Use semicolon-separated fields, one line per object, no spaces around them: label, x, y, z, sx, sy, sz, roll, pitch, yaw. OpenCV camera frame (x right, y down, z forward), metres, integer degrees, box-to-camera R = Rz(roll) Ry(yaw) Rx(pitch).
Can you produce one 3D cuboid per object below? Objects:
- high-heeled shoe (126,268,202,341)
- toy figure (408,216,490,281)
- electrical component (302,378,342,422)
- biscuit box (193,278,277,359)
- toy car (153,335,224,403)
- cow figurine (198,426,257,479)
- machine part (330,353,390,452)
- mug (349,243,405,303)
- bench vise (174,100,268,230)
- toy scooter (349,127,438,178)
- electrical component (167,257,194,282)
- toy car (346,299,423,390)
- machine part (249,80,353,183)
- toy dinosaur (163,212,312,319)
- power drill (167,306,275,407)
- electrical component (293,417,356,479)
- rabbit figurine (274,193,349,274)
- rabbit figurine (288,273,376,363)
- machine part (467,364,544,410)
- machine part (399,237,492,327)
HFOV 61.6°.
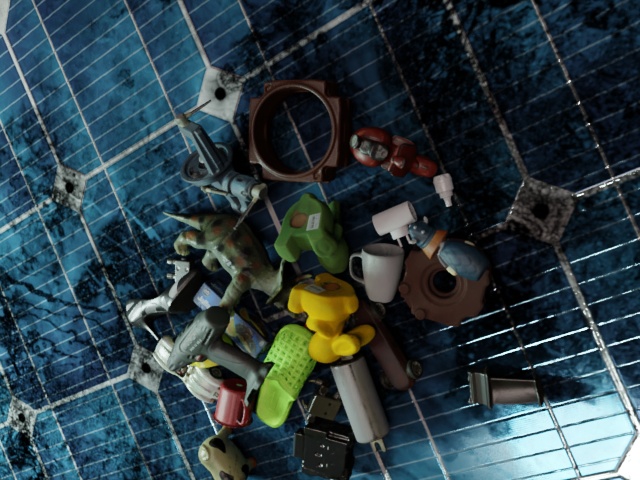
high-heeled shoe;-0.372;0.124;1.267;0.145;0.086;0.248;47;111;26
toy figure;0.227;0.018;0.970;0.155;0.064;0.057;33;143;19
electrical component;0.004;0.348;1.171;0.078;0.045;0.102;13;107;-10
biscuit box;-0.192;0.175;1.210;0.203;0.063;0.059;41;108;11
toy car;-0.309;0.306;1.278;0.202;0.056;0.073;37;109;13
cow figurine;-0.207;0.539;1.234;0.085;0.127;0.195;-43;79;24
machine part;0.083;0.326;1.117;0.079;0.079;0.243;-21;91;23
mug;0.112;0.068;1.067;0.110;0.081;0.107;2;106;13
bench vise;-0.215;-0.154;1.099;0.129;0.240;0.224;-42;47;-15
toy scooter;0.126;-0.160;0.999;0.184;0.135;0.075;25;108;18
electrical component;-0.319;0.073;1.266;0.094;0.021;0.063;7;100;21
toy car;0.130;0.211;1.095;0.089;0.053;0.202;-37;81;41
machine part;-0.041;-0.217;1.082;0.202;0.087;0.200;6;100;22
toy dinosaur;-0.182;0.022;1.161;0.192;0.131;0.405;-44;76;9
power drill;-0.207;0.251;1.122;0.207;0.086;0.232;38;125;8
electrical component;0.008;0.456;1.176;0.134;0.058;0.114;6;98;20
rabbit figurine;-0.002;-0.003;1.075;0.121;0.170;0.159;-18;50;21
rabbit figurine;0.027;0.169;1.070;0.163;0.122;0.173;17;111;26
machine part;0.354;0.283;1.027;0.139;0.039;0.084;-1;92;23
machine part;0.240;0.079;1.032;0.180;0.056;0.179;3;98;20
